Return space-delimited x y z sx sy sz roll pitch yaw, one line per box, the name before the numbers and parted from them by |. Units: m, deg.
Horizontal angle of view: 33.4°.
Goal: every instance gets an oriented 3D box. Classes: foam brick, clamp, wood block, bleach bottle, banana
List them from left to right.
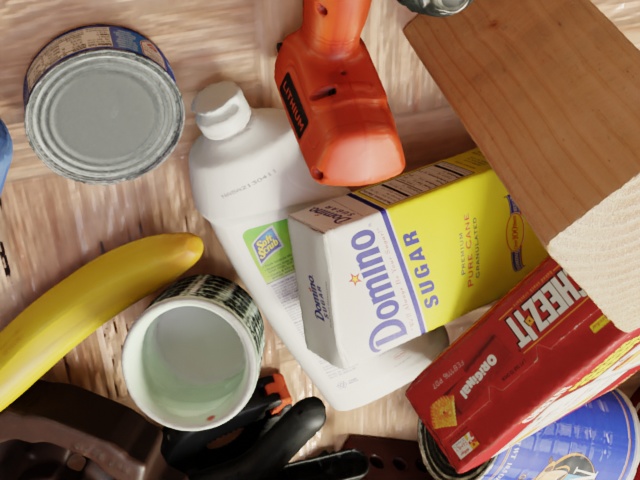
banana | -0.153 0.053 0.659 0.198 0.070 0.037 -41 128 2
clamp | -0.094 0.179 0.805 0.210 0.036 0.164 -37 134 11
clamp | -0.051 0.170 0.763 0.171 0.039 0.120 -25 137 -6
bleach bottle | -0.004 0.001 0.672 0.102 0.068 0.250 -29 129 0
foam brick | 0.054 0.197 0.861 0.078 0.053 0.051 11 124 -27
wood block | 0.132 -0.064 0.566 0.090 0.206 0.090 -38 130 14

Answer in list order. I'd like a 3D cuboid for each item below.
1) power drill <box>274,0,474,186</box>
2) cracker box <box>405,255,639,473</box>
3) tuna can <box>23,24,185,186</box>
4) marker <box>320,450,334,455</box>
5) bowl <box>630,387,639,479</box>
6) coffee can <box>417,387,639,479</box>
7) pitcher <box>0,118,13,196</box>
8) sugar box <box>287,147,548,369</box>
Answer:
power drill | 0.022 -0.116 0.514 0.057 0.184 0.188 -6 140 -14
cracker box | 0.178 0.056 0.706 0.213 0.072 0.164 -12 150 -49
tuna can | -0.119 -0.074 0.587 0.086 0.034 0.086 -10 131 -12
marker | -0.033 0.209 0.852 0.121 0.020 0.020 -39 131 2
bowl | 0.281 0.151 0.866 0.055 0.161 0.162 35 118 7
coffee can | 0.162 0.149 0.826 0.140 0.103 0.103 16 122 -29
pitcher | -0.261 0.025 0.569 0.149 0.145 0.243 7 123 -39
sugar box | 0.069 0.004 0.653 0.176 0.048 0.093 -23 119 -29
